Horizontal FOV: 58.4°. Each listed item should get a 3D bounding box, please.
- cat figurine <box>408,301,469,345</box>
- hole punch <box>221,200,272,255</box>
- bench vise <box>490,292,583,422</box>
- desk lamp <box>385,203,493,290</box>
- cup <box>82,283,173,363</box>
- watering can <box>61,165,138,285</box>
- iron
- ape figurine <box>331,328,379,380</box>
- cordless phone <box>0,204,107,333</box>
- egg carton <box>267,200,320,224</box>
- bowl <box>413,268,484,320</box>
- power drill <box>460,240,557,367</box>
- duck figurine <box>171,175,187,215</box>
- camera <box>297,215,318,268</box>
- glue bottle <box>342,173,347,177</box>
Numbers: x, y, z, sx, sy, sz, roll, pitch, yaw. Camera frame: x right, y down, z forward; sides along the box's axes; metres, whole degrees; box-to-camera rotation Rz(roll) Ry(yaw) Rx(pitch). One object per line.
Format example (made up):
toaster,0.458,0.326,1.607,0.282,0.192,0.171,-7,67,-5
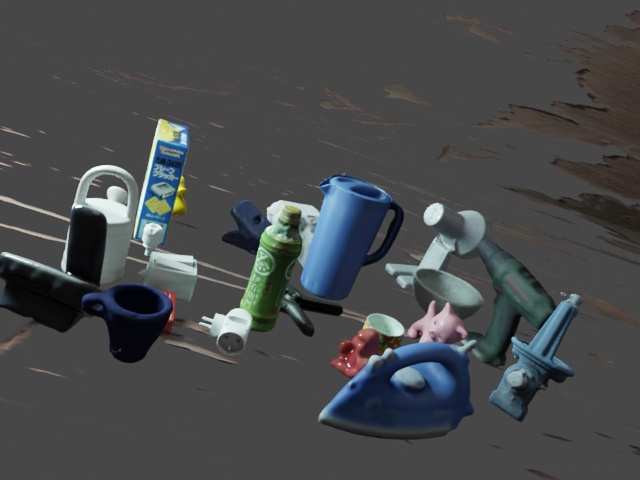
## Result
cat figurine,0.229,0.166,1.095,0.067,0.118,0.127,14,21,-16
hole punch,-0.151,-0.030,1.280,0.101,0.091,0.109,22,21,6
bench vise,0.398,0.206,1.005,0.121,0.220,0.208,25,21,14
desk lamp,0.297,0.017,1.398,0.204,0.213,0.117,6,24,-32
cup,-0.270,0.119,0.789,0.118,0.095,0.091,11,22,-23
watering can,-0.361,-0.036,0.953,0.101,0.194,0.172,7,24,-31
iron,0.128,0.210,0.859,0.259,0.141,0.118,6,25,-34
ape figurine,0.068,0.184,0.940,0.076,0.092,0.077,16,21,-10
cordless phone,-0.372,0.021,0.812,0.147,0.185,0.094,19,20,-2
egg carton,-0.056,-0.047,1.440,0.151,0.069,0.107,8,23,-28
bowl,0.275,0.133,1.282,0.167,0.075,0.167,18,21,-7
power drill,0.366,0.137,1.164,0.076,0.208,0.228,5,25,-35
duck figurine,-0.343,-0.116,1.327,0.078,0.086,0.104,-4,31,-47
camera,0.012,0.005,1.328,0.137,0.101,0.142,9,23,-27
glue bottle,0.037,-0.094,1.497,0.037,0.173,0.078,15,21,-14
